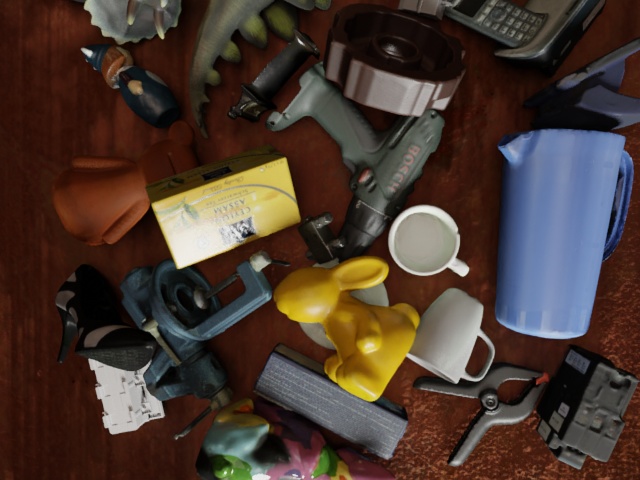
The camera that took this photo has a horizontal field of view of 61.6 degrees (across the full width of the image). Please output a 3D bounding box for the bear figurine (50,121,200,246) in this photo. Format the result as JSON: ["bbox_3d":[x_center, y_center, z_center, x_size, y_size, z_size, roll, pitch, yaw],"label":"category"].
[{"bbox_3d":[-0.248,-0.075,0.719,0.196,0.132,0.120,-27,100,-14],"label":"bear figurine"}]

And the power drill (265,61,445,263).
[{"bbox_3d":[0.030,-0.110,0.694,0.207,0.086,0.232,41,104,7],"label":"power drill"}]

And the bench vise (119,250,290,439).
[{"bbox_3d":[-0.147,0.103,0.696,0.240,0.129,0.223,-35,78,19],"label":"bench vise"}]

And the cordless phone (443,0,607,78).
[{"bbox_3d":[0.247,-0.303,0.672,0.184,0.088,0.146,38,96,22],"label":"cordless phone"}]

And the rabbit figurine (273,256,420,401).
[{"bbox_3d":[0.030,0.089,0.660,0.173,0.122,0.162,34,90,2],"label":"rabbit figurine"}]

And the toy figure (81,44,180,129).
[{"bbox_3d":[-0.257,-0.216,0.728,0.154,0.064,0.058,45,60,6],"label":"toy figure"}]

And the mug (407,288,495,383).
[{"bbox_3d":[0.173,0.122,0.688,0.110,0.080,0.107,27,81,12],"label":"mug"}]

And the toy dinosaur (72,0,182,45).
[{"bbox_3d":[-0.330,-0.384,0.707,0.405,0.131,0.192,20,94,11],"label":"toy dinosaur"}]

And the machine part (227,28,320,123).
[{"bbox_3d":[-0.059,-0.206,0.692,0.139,0.084,0.039,-44,78,18],"label":"machine part"}]

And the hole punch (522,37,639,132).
[{"bbox_3d":[0.323,-0.164,0.641,0.116,0.142,0.092,-25,94,-5],"label":"hole punch"}]

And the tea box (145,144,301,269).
[{"bbox_3d":[-0.119,-0.045,0.674,0.170,0.068,0.098,-23,122,-14],"label":"tea box"}]

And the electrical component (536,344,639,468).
[{"bbox_3d":[0.321,0.204,0.660,0.058,0.115,0.134,24,95,9],"label":"electrical component"}]

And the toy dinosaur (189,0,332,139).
[{"bbox_3d":[-0.073,-0.362,0.684,0.198,0.105,0.471,36,104,-1],"label":"toy dinosaur"}]

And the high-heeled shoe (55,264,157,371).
[{"bbox_3d":[-0.265,0.085,0.681,0.249,0.086,0.145,-11,58,37],"label":"high-heeled shoe"}]

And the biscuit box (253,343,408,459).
[{"bbox_3d":[0.016,0.213,0.718,0.203,0.059,0.062,27,93,5],"label":"biscuit box"}]

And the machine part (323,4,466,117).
[{"bbox_3d":[0.089,-0.218,0.648,0.179,0.179,0.056,20,136,5],"label":"machine part"}]

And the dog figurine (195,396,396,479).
[{"bbox_3d":[-0.022,0.288,0.673,0.219,0.191,0.108,21,88,20],"label":"dog figurine"}]

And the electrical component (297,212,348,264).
[{"bbox_3d":[-0.001,-0.002,0.694,0.021,0.094,0.063,-34,94,-30],"label":"electrical component"}]
